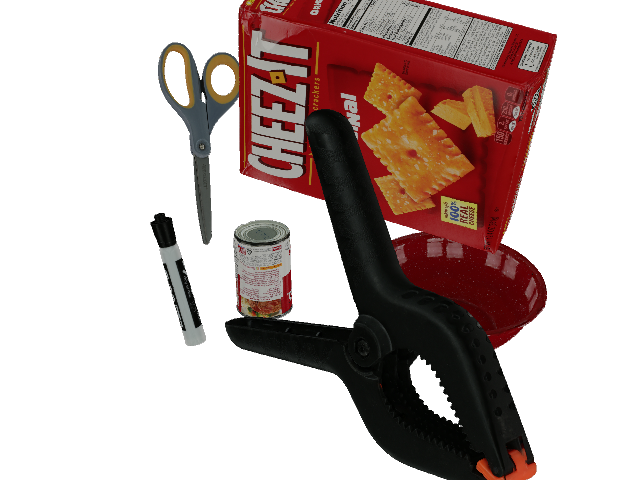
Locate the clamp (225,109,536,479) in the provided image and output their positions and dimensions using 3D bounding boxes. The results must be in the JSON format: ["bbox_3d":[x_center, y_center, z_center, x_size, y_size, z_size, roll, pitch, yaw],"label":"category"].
[{"bbox_3d":[0.033,0.041,0.554,0.036,0.165,0.210,-13,41,-41],"label":"clamp"}]

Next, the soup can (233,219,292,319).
[{"bbox_3d":[-0.069,0.035,1.272,0.068,0.102,0.068,-1,25,0],"label":"soup can"}]

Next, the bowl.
[{"bbox_3d":[0.118,0.056,0.960,0.162,0.055,0.162,2,33,-2],"label":"bowl"}]

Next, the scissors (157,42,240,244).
[{"bbox_3d":[-0.104,-0.104,1.067,0.096,0.202,0.016,-18,-1,-25],"label":"scissors"}]

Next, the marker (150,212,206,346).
[{"bbox_3d":[-0.124,0.034,0.928,0.020,0.121,0.020,-13,17,4],"label":"marker"}]

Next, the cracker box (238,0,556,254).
[{"bbox_3d":[0.048,-0.094,0.781,0.214,0.164,0.072,17,48,12],"label":"cracker box"}]
